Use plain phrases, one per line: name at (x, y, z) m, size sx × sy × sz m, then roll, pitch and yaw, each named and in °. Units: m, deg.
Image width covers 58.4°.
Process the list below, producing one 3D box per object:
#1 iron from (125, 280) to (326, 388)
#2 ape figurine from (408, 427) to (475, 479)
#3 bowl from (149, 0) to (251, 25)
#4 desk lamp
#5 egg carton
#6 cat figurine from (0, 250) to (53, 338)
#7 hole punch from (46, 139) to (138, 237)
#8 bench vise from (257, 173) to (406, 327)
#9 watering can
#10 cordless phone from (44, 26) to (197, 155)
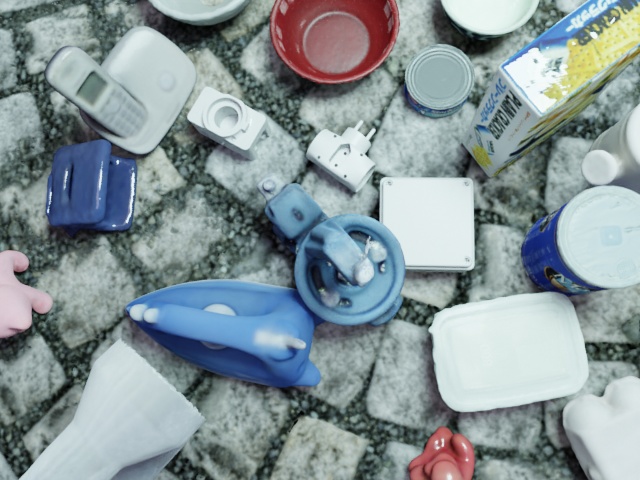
iron at (-0.121, 0.097, 0.642) m, size 0.258 × 0.141 × 0.119 m, roll 9°, pitch 82°, yaw 6°
ape figurine at (0.136, 0.252, 0.624) m, size 0.078 × 0.092 × 0.076 m, roll -14°, pitch 80°, yaw 2°
bowl at (-0.147, -0.348, 0.747) m, size 0.167 × 0.075 × 0.167 m, roll -1°, pitch 81°, yaw 4°
desk lamp at (-0.207, 0.206, 0.594) m, size 0.118 × 0.213 × 0.203 m, roll 40°, pitch 86°, yaw 9°
egg carton at (0.336, 0.232, 0.624) m, size 0.107 × 0.069 × 0.150 m, roll -26°, pitch 80°, yaw 0°
cat figurine at (-0.381, 0.067, 0.677) m, size 0.067 × 0.118 × 0.127 m, roll -39°, pitch 80°, yaw -2°
hole punch at (-0.290, -0.063, 0.704) m, size 0.101 × 0.091 × 0.109 m, roll 1°, pitch 81°, yaw 4°
bench vise at (0.000, 0.013, 0.606) m, size 0.207 × 0.220 × 0.121 m, roll 28°, pitch 84°, yaw 8°
watering can at (0.366, -0.101, 0.611) m, size 0.173 × 0.194 × 0.101 m, roll -44°, pitch 80°, yaw -3°
cordless phone at (-0.232, -0.194, 0.673) m, size 0.094 × 0.185 × 0.148 m, roll 28°, pitch 84°, yaw 8°
